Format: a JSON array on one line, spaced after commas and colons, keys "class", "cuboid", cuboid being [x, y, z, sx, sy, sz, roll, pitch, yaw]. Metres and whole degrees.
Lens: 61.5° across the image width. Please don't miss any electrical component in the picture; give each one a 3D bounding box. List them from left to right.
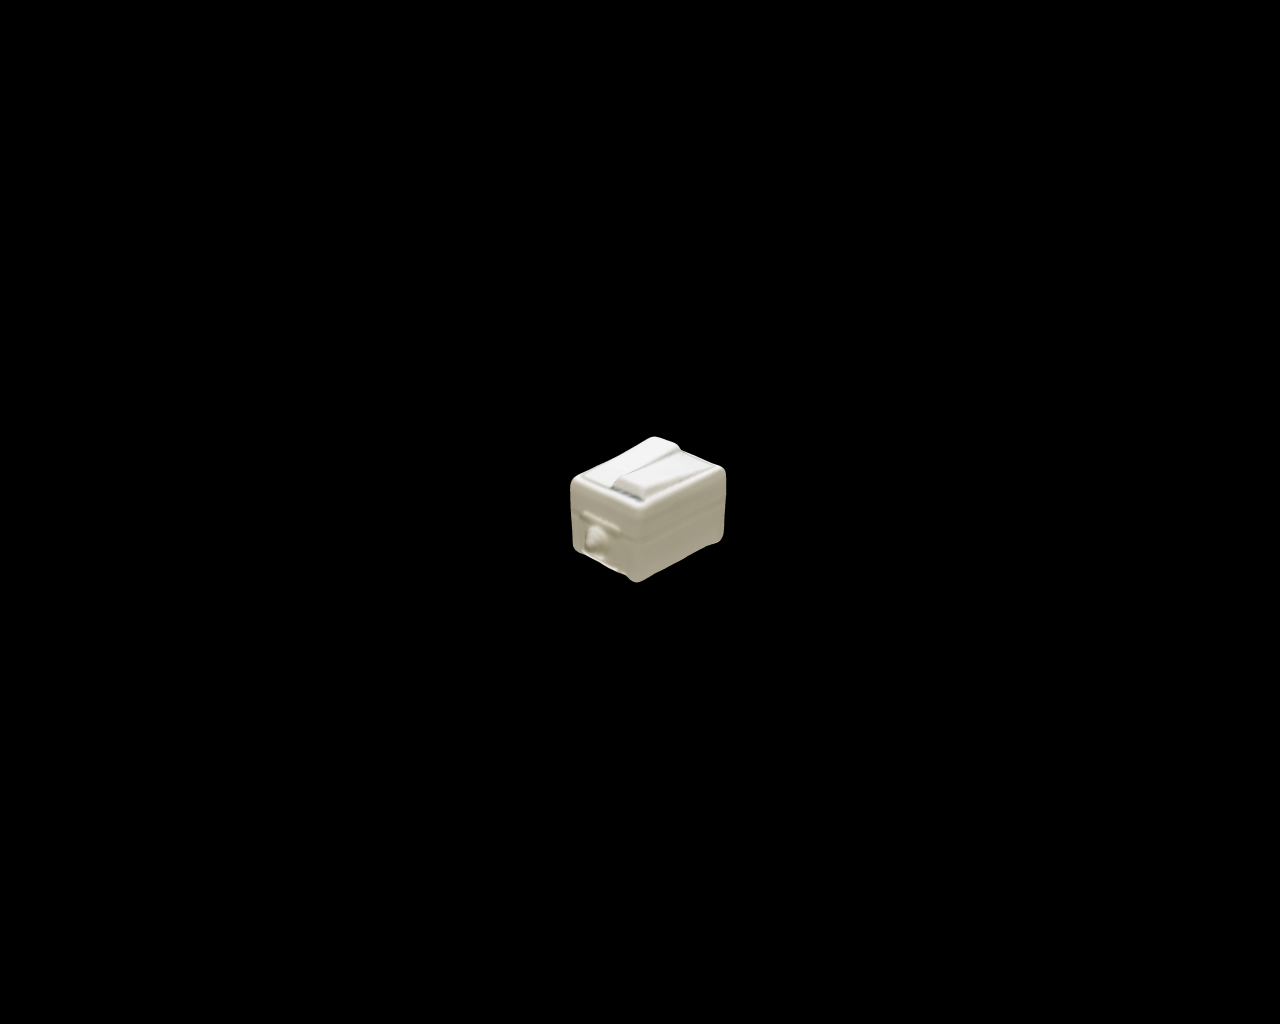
[{"class": "electrical component", "cuboid": [0.001, -0.003, 0.650, 0.096, 0.061, 0.062, -25, 37, -38]}]
